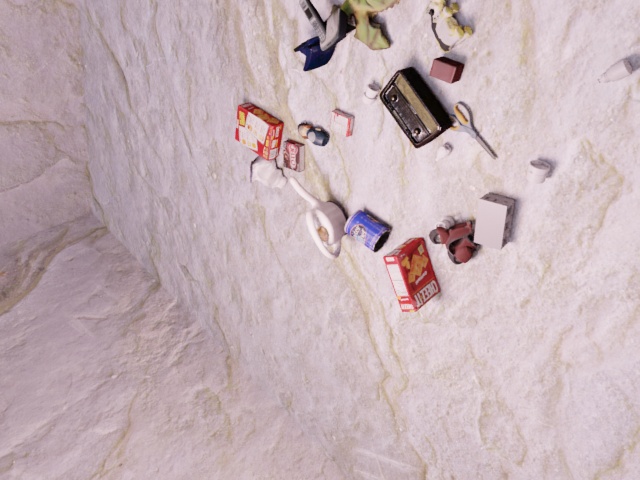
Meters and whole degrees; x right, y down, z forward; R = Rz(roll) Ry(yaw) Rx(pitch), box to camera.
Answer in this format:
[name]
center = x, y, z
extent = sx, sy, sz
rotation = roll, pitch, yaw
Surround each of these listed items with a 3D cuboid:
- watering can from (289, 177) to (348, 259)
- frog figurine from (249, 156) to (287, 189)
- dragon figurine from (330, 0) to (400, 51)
[watering can]
center = 0.006, -0.099, 1.957
extent = 0.103, 0.227, 0.347
rotation = -22, 95, 30
[frog figurine]
center = -0.213, -0.287, 2.184
extent = 0.159, 0.125, 0.135
rotation = 12, 118, -2
[dragon figurine]
center = 0.175, -0.698, 1.567
extent = 0.414, 0.124, 0.237
rotation = 25, 145, 37
